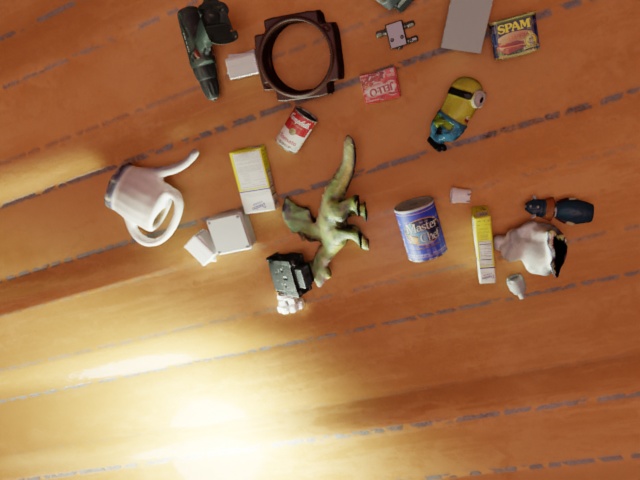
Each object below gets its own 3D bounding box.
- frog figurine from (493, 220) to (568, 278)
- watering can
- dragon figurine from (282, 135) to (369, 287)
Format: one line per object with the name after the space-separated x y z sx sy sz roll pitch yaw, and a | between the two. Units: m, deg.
0.522 0.020 1.283 0.159 0.124 0.135 4 125 50 | frog figurine
-0.473 -0.146 1.440 0.225 0.105 0.342 30 113 3 | watering can
0.004 -0.069 1.362 0.242 0.124 0.405 -1 107 22 | dragon figurine
